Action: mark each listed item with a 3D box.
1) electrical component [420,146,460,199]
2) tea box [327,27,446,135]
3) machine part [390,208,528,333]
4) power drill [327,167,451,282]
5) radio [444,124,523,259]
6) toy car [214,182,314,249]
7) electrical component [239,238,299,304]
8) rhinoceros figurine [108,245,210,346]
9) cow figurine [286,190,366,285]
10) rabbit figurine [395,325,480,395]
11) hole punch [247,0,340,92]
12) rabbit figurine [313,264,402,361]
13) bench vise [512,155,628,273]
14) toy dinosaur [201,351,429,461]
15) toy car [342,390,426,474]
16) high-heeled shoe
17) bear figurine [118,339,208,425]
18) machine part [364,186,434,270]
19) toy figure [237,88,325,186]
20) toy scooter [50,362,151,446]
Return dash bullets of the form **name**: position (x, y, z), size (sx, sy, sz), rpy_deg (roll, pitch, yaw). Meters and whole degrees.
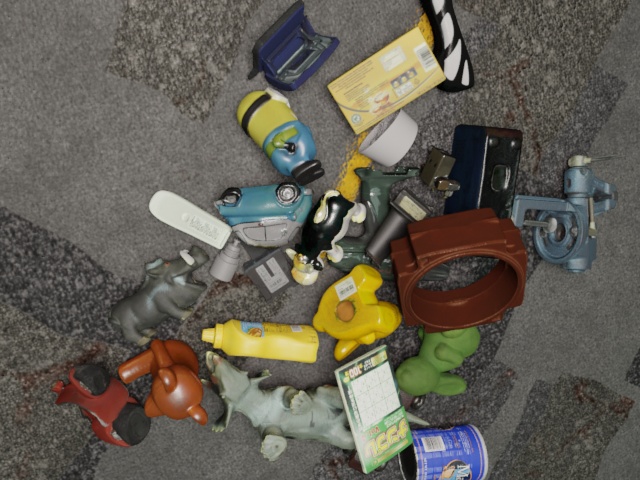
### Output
- **electrical component**: position (0.209, -0.117, 0.937), size (0.045, 0.102, 0.078), rpy_deg (17, 105, -18)
- **tea box**: position (0.107, -0.259, 0.880), size (0.170, 0.068, 0.098), rpy_deg (-28, 105, 14)
- **machine part**: position (0.220, 0.056, 0.859), size (0.202, 0.087, 0.200), rpy_deg (-10, 134, 6)
- **power drill**: position (0.129, -0.028, 0.949), size (0.232, 0.086, 0.207), rpy_deg (1, 107, -9)
- **radio**: position (0.278, -0.085, 0.937), size (0.073, 0.131, 0.229), rpy_deg (3, 99, -11)
- **toy car**: position (-0.086, -0.037, 0.874), size (0.162, 0.109, 0.103), rpy_deg (-7, 87, -6)
- **electrical component**: position (-0.093, 0.040, 0.923), size (0.075, 0.048, 0.119), rpy_deg (-30, 106, -6)
- **rhinoceros figurine**: position (-0.258, 0.088, 0.888), size (0.190, 0.073, 0.112), rpy_deg (-39, 94, -1)
- **cow figurine**: position (-0.001, -0.001, 0.865), size (0.068, 0.098, 0.167), rpy_deg (33, 96, 23)
- **rabbit figurine**: position (0.202, 0.214, 0.982), size (0.170, 0.121, 0.158), rpy_deg (-45, 128, -17)
- **hole punch**: position (-0.040, -0.291, 0.842), size (0.092, 0.116, 0.142), rpy_deg (41, 88, -8)
- **rabbit figurine**: position (0.077, 0.141, 0.934), size (0.162, 0.122, 0.173), rpy_deg (-43, 148, 19)
- **bench vise**: position (0.432, -0.052, 0.982), size (0.241, 0.129, 0.223), rpy_deg (3, 100, -19)
- **toy dinosaur**: position (-0.023, 0.296, 0.932), size (0.404, 0.192, 0.131), rpy_deg (19, 83, -27)
- **toy car**: position (0.118, 0.342, 1.015), size (0.089, 0.053, 0.202), rpy_deg (31, 88, -14)
- **high-heeled shoe**: position (0.232, -0.380, 0.903), size (0.145, 0.086, 0.248), rpy_deg (16, 103, -13)
- **bear figurine**: position (-0.244, 0.236, 0.848), size (0.132, 0.196, 0.120), rpy_deg (-38, 108, -3)
- **machine part**: position (0.124, -0.017, 0.892), size (0.084, 0.039, 0.139), rpy_deg (33, 94, -23)
- **toy figure**: position (-0.064, -0.164, 0.842), size (0.089, 0.082, 0.180), rpy_deg (-20, 66, -22)
- **toy scooter**: position (-0.369, 0.268, 0.881), size (0.135, 0.075, 0.183), rpy_deg (-7, 124, 27)
